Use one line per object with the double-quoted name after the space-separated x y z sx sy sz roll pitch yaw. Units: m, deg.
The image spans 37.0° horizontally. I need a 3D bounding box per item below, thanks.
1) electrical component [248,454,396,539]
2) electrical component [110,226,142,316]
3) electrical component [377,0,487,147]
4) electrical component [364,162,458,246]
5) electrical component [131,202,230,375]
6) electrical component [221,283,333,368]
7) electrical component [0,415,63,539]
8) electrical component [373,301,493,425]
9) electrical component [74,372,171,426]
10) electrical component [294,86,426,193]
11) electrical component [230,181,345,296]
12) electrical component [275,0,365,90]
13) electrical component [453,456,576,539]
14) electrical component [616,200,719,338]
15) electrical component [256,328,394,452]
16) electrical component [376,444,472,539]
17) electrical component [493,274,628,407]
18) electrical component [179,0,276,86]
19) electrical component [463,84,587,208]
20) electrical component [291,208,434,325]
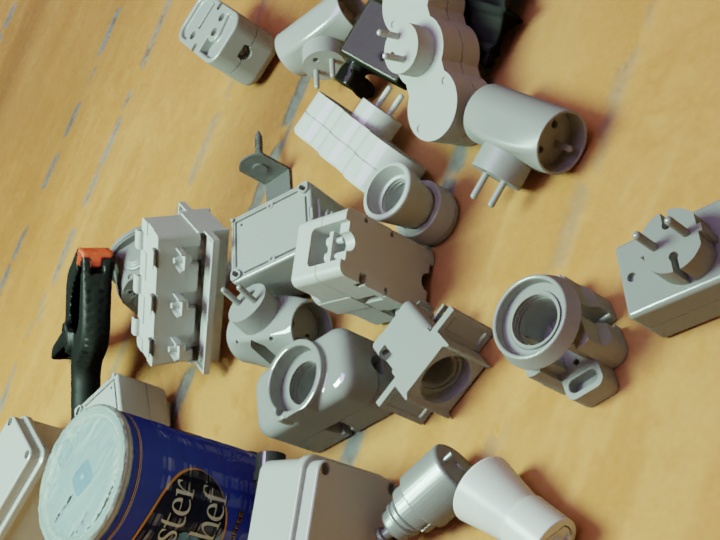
-0.026 0.181 0.690 0.057 0.078 0.113 -14 60 46 "electrical component"
-0.181 0.001 0.954 0.080 0.080 0.051 -45 48 21 "electrical component"
0.043 -0.157 0.774 0.052 0.074 0.138 -31 65 46 "electrical component"
0.037 -0.046 0.763 0.045 0.055 0.045 -25 53 37 "electrical component"
-0.149 0.016 0.883 0.079 0.063 0.121 42 132 50 "electrical component"
-0.073 0.037 0.819 0.077 0.079 0.043 -9 45 44 "electrical component"
-0.318 0.203 1.009 0.113 0.057 0.078 -59 40 6 "electrical component"
0.044 0.057 0.710 0.081 0.042 0.063 -53 37 11 "electrical component"
-0.198 0.137 0.912 0.062 0.061 0.096 -41 44 25 "electrical component"
0.008 -0.108 0.830 0.073 0.052 0.138 -55 40 9 "electrical component"
-0.047 -0.020 0.840 0.096 0.061 0.061 -24 53 27 "electrical component"
-0.031 -0.190 0.923 0.077 0.044 0.079 -28 51 35 "electrical component"
0.091 0.142 0.615 0.065 0.044 0.044 33 95 45 "electrical component"
0.176 -0.009 0.577 0.083 0.076 0.047 -28 51 35 "electrical component"
-0.027 0.084 0.757 0.095 0.059 0.053 -33 48 32 "electrical component"
0.040 0.143 0.669 0.078 0.040 0.040 -46 43 20 "electrical component"
0.115 0.036 0.632 0.058 0.057 0.078 -37 46 28 "electrical component"
-0.123 -0.217 1.026 0.053 0.059 0.095 -56 40 8 "electrical component"
0.101 -0.079 0.720 0.077 0.044 0.079 34 95 50 "electrical component"
0.000 0.000 0.751 0.056 0.089 0.050 -15 59 42 "electrical component"
